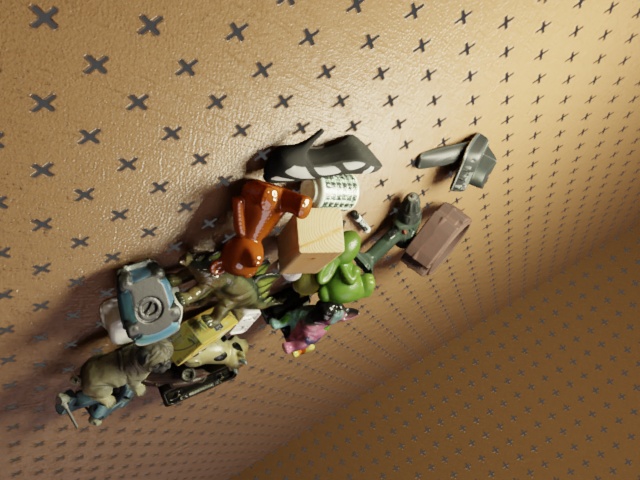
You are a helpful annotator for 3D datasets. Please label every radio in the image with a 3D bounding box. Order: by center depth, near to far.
[{"bbox_3d":[-0.349,0.385,1.531,0.229,0.073,0.131,-17,150,-24],"label":"radio"}]

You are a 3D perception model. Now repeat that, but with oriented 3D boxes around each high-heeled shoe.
[{"bbox_3d":[0.011,-0.133,1.014,0.145,0.086,0.248,-40,147,25],"label":"high-heeled shoe"}]

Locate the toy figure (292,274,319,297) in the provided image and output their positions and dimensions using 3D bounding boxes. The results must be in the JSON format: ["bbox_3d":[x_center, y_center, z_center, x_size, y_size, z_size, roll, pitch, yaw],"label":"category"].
[{"bbox_3d":[0.009,0.094,1.386,0.180,0.082,0.089,-5,166,-36],"label":"toy figure"}]

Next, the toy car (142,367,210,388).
[{"bbox_3d":[-0.387,0.355,1.388,0.202,0.053,0.089,-2,161,9],"label":"toy car"}]

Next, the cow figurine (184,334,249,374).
[{"bbox_3d":[-0.268,0.284,1.386,0.195,0.127,0.085,2,142,-43],"label":"cow figurine"}]

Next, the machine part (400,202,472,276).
[{"bbox_3d":[0.322,0.000,1.465,0.201,0.087,0.201,-53,163,14],"label":"machine part"}]

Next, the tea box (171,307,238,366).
[{"bbox_3d":[-0.280,0.217,1.263,0.098,0.068,0.169,-42,173,19],"label":"tea box"}]

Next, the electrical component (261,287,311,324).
[{"bbox_3d":[-0.093,0.183,1.468,0.134,0.058,0.114,-24,150,-13],"label":"electrical component"}]

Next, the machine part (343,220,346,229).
[{"bbox_3d":[-0.003,-0.004,1.264,0.139,0.039,0.084,-24,161,-17],"label":"machine part"}]

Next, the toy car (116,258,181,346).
[{"bbox_3d":[-0.343,0.115,1.038,0.109,0.161,0.103,-22,-165,-30],"label":"toy car"}]

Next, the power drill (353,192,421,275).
[{"bbox_3d":[0.172,-0.011,1.368,0.207,0.086,0.231,-46,159,-9],"label":"power drill"}]

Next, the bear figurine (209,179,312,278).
[{"bbox_3d":[-0.117,-0.009,0.983,0.120,0.132,0.195,15,97,-42],"label":"bear figurine"}]

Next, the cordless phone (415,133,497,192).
[{"bbox_3d":[0.306,-0.170,1.269,0.184,0.089,0.146,-12,150,-12],"label":"cordless phone"}]

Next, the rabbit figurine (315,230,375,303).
[{"bbox_3d":[0.042,0.055,1.275,0.159,0.121,0.170,-12,122,-25],"label":"rabbit figurine"}]

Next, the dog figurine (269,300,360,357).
[{"bbox_3d":[-0.005,0.211,1.400,0.219,0.108,0.191,-28,158,5],"label":"dog figurine"}]

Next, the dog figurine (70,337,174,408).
[{"bbox_3d":[-0.411,0.257,1.117,0.172,0.121,0.190,-14,158,-41],"label":"dog figurine"}]

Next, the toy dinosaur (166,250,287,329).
[{"bbox_3d":[-0.189,0.101,1.184,0.198,0.105,0.470,-33,157,-2],"label":"toy dinosaur"}]

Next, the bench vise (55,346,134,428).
[{"bbox_3d":[-0.516,0.348,1.230,0.223,0.129,0.240,-47,167,14],"label":"bench vise"}]
